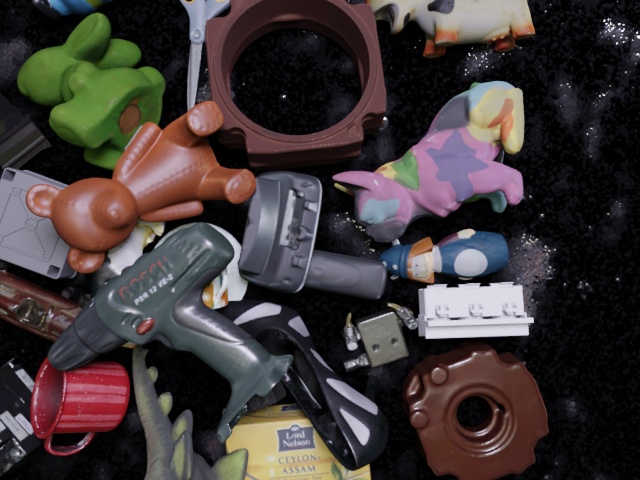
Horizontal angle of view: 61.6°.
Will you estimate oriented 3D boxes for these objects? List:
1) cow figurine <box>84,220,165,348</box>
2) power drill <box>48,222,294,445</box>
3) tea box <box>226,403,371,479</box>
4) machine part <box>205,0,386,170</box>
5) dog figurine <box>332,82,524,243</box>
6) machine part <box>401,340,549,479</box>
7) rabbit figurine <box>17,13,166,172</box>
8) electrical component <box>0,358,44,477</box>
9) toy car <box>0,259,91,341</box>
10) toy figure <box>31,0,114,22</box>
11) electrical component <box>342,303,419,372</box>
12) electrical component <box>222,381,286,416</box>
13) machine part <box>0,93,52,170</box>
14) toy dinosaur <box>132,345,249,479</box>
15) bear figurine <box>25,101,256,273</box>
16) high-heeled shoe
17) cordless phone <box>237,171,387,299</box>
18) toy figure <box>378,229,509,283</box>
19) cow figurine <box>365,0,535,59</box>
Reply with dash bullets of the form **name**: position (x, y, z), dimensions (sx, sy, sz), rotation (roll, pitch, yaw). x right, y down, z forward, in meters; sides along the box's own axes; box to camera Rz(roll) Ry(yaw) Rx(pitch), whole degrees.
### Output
- **cow figurine**: position (-0.242, 0.041, 0.633), dimensions (0.098, 0.068, 0.167), rotation (10, 80, -27)
- **power drill**: position (-0.147, 0.112, 0.567), dimensions (0.207, 0.086, 0.232), rotation (44, 95, 9)
- **tea box**: position (-0.026, 0.257, 0.662), dimensions (0.170, 0.068, 0.098), rotation (-7, 91, 0)
- **machine part**: position (-0.029, -0.192, 0.637), dimensions (0.201, 0.087, 0.201), rotation (-6, 83, -5)
- **dog figurine**: position (0.124, -0.093, 0.644), dimensions (0.219, 0.108, 0.191), rotation (-1, 91, 2)
- **machine part**: position (0.193, 0.216, 0.671), dimensions (0.179, 0.056, 0.179), rotation (0, 91, -2)
- **rabbit figurine**: position (-0.281, -0.186, 0.636), dimensions (0.170, 0.121, 0.159), rotation (28, 86, 14)
- **electrical component**: position (-0.376, 0.208, 0.625), dimensions (0.058, 0.134, 0.115), rotation (-41, 90, 1)
- **toy car**: position (-0.359, 0.084, 0.666), dimensions (0.202, 0.053, 0.089), rotation (25, 93, -2)
- **toy figure**: position (-0.263, -0.331, 0.650), dimensions (0.180, 0.089, 0.082), rotation (-29, 95, 8)
- **electrical component**: position (0.073, 0.119, 0.673), dimensions (0.102, 0.045, 0.078), rotation (-12, 89, 0)
- **electrical component**: position (-0.077, 0.193, 0.651), dimensions (0.063, 0.094, 0.021), rotation (-25, 82, 14)
- **machine part**: position (-0.406, -0.152, 0.671), dimensions (0.084, 0.039, 0.139), rotation (-36, 92, 5)
- **toy dinosaur**: position (-0.152, 0.311, 0.610), dimensions (0.198, 0.105, 0.472), rotation (-44, 65, 24)
- **bear figurine**: position (-0.189, -0.053, 0.571), dimensions (0.196, 0.132, 0.120), rotation (-38, 114, -35)
- **high-heeled shoe**: position (-0.036, 0.159, 0.609), dimensions (0.249, 0.145, 0.086), rotation (23, 119, 7)
- **cordless phone**: position (-0.001, -0.003, 0.652), dimensions (0.184, 0.089, 0.146), rotation (11, 88, -3)
- **toy figure**: position (0.151, 0.021, 0.668), dimensions (0.155, 0.058, 0.064), rotation (-7, 85, 0)
- **cow figurine**: position (0.152, -0.292, 0.652), dimensions (0.195, 0.085, 0.127), rotation (-5, 89, -4)
